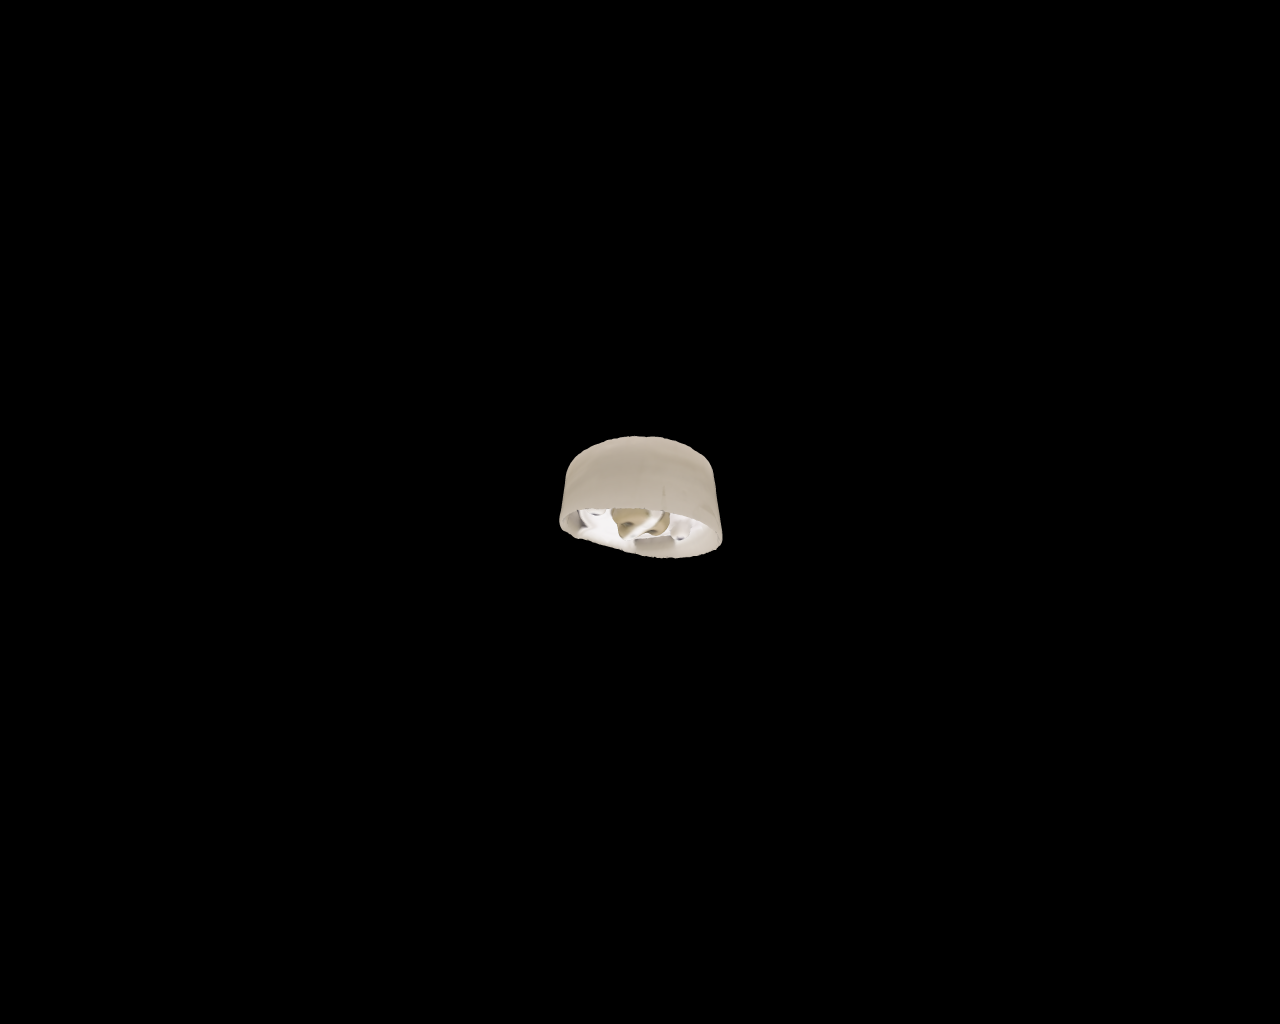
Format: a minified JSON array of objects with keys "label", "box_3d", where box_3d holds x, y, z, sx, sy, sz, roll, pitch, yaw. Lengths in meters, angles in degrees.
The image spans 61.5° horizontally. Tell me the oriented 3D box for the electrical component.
[{"label":"electrical component","box_3d":[0.001,-0.003,0.650,0.099,0.064,0.099,0,-29,0]}]
